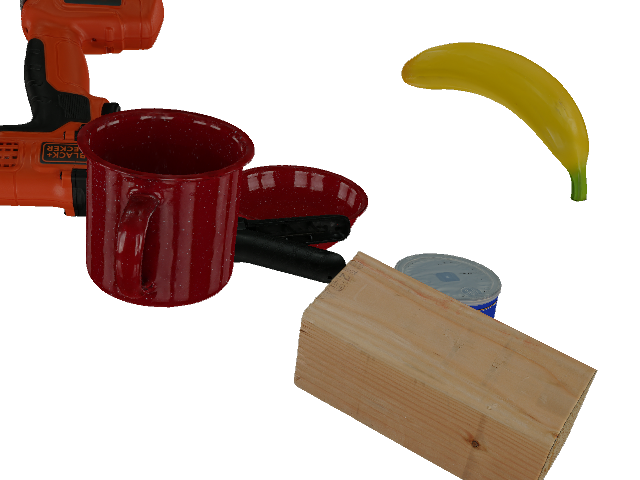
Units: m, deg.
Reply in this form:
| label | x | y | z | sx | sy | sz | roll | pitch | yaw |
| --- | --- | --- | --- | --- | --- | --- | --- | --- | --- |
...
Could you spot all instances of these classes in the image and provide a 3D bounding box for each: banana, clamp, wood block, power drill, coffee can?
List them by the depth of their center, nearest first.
| label | x | y | z | sx | sy | sz | roll | pitch | yaw |
| --- | --- | --- | --- | --- | --- | --- | --- | --- | --- |
| power drill | -0.151 | -0.102 | 0.768 | 0.184 | 0.187 | 0.057 | 2 | -35 | -10 |
| banana | 0.132 | -0.107 | 0.790 | 0.037 | 0.070 | 0.198 | 3 | 31 | -44 |
| wood block | 0.091 | 0.106 | 0.825 | 0.206 | 0.091 | 0.090 | 27 | 47 | 19 |
| clamp | -0.071 | 0.002 | 0.911 | 0.210 | 0.036 | 0.164 | 2 | 13 | -4 |
| coffee can | 0.114 | 0.097 | 1.041 | 0.103 | 0.140 | 0.103 | 6 | 23 | -3 |

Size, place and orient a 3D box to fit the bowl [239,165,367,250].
| label | x | y | z | sx | sy | sz | roll | pitch | yaw |
| --- | --- | --- | --- | --- | --- | --- | --- | --- | --- |
| bowl | -0.031 | -0.027 | 1.164 | 0.162 | 0.055 | 0.162 | 4 | 27 | -2 |

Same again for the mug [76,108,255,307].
| label | x | y | z | sx | sy | sz | roll | pitch | yaw |
| --- | --- | --- | --- | --- | --- | --- | --- | --- | --- |
| mug | -0.086 | -0.012 | 0.569 | 0.093 | 0.081 | 0.117 | 8 | 27 | 1 |
